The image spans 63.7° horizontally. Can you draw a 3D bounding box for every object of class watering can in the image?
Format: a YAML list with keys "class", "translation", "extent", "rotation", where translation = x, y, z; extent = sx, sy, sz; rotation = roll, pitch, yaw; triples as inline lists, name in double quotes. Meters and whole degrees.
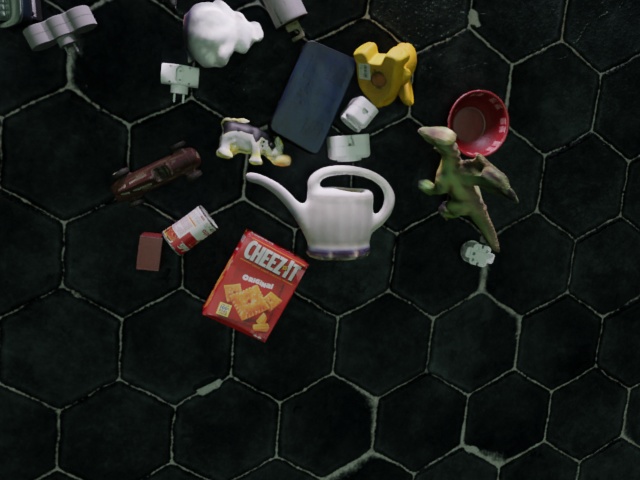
- class: "watering can"
  translation: [0.004, -0.060, 1.183]
  extent: [0.348, 0.105, 0.222]
  rotation: [0, 100, -12]

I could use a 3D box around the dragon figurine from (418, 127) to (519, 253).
- class: "dragon figurine"
  translation: [0.356, -0.110, 1.184]
  extent: [0.123, 0.243, 0.407]
  rotation: [-46, 103, -5]

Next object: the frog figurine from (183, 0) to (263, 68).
- class: "frog figurine"
  translation: [-0.201, -0.429, 1.082]
  extent: [0.159, 0.121, 0.139]
  rotation: [3, 80, -1]
